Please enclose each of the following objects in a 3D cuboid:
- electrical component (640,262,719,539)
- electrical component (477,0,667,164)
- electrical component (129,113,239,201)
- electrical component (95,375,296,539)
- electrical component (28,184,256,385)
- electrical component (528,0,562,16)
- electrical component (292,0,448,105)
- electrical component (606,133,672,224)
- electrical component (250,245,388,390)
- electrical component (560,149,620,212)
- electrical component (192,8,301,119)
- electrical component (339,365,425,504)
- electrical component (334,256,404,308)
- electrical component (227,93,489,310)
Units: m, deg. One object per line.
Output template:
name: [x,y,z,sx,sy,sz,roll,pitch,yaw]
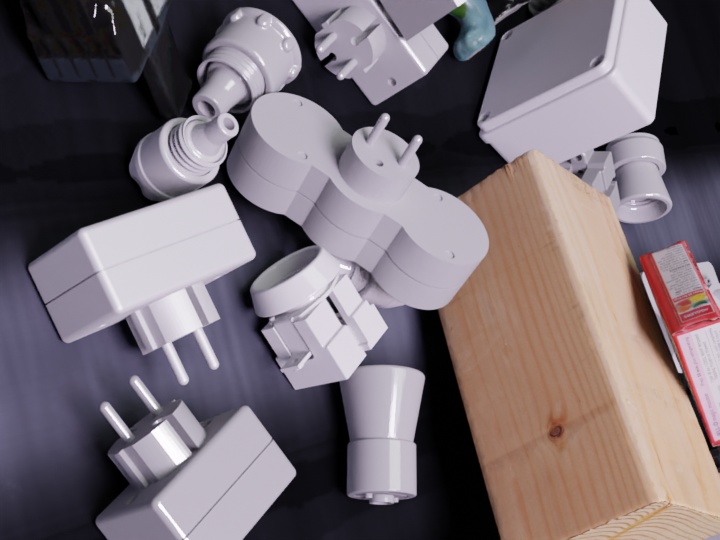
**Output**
electrical component: [0.232,0.092,0.744,0.105,0.060,0.186,-6,76,-46]
electrical component: [0.144,-0.131,0.726,0.056,0.109,0.108,42,47,-27]
electrical component: [-0.079,-0.056,0.501,0.035,0.061,0.035,21,57,-37]
electrical component: [-0.079,0.080,0.448,0.076,0.047,0.065,55,43,-10]
electrical component: [-0.086,0.013,0.473,0.083,0.047,0.075,-26,90,-48]
electrical component: [0.174,-0.207,0.840,0.077,0.044,0.079,34,50,-29]
electrical component: [-0.002,-0.137,0.628,0.083,0.047,0.075,51,44,-15]
electrical component: [0.208,-0.069,0.808,0.045,0.045,0.055,21,57,-38]
electrical component: [-0.023,0.022,0.534,0.055,0.048,0.066,59,42,-17]
electrical component: [0.149,-0.047,0.734,0.055,0.048,0.066,-55,137,-41]
electrical component: [-0.063,-0.101,0.554,0.048,0.048,0.062,47,52,-18]
electrical component: [0.011,0.084,0.541,0.044,0.044,0.065,17,65,-39]
electrical component: [0.000,0.000,0.575,0.061,0.035,0.035,13,62,-38]
electrical component: [0.005,-0.046,0.538,0.138,0.073,0.052,34,41,0]
